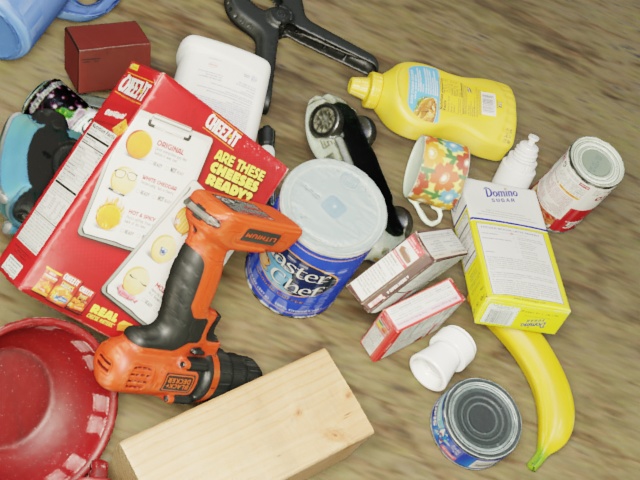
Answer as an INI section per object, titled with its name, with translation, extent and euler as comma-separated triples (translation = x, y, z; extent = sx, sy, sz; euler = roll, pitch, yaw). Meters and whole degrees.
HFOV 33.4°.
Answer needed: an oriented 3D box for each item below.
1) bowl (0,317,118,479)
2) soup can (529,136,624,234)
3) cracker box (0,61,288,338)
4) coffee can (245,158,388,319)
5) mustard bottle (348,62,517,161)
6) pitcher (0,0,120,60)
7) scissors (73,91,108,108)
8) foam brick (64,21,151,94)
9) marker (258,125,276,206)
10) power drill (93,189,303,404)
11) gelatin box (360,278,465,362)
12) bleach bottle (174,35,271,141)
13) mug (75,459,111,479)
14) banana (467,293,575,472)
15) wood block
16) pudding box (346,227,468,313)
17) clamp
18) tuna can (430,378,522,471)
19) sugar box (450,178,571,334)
[bowl]
translation = -0.251, 0.139, 0.889
extent = 0.161, 0.055, 0.162
euler = -9, 104, -41
[soup can]
translation = 0.282, -0.061, 1.184
extent = 0.068, 0.102, 0.068
euler = 9, 59, -15
[cracker box]
translation = -0.153, -0.022, 0.933
extent = 0.164, 0.072, 0.213
euler = 36, 86, -41
[coffee can]
translation = -0.007, 0.001, 1.026
extent = 0.102, 0.140, 0.103
euler = 8, 60, -15
[mustard bottle]
translation = 0.124, -0.153, 1.207
extent = 0.191, 0.058, 0.096
euler = 12, 58, -13
[pitcher]
translation = -0.288, -0.300, 1.115
extent = 0.149, 0.145, 0.242
euler = 19, 60, 7
[scissors]
translation = -0.184, -0.149, 1.122
extent = 0.201, 0.016, 0.096
euler = 25, 59, -6
[foam brick]
translation = -0.219, -0.190, 1.102
extent = 0.078, 0.053, 0.051
euler = -10, 42, -24
[marker]
translation = -0.056, -0.069, 1.121
extent = 0.020, 0.020, 0.121
euler = 7, 60, -16
[power drill]
translation = -0.089, 0.057, 0.927
extent = 0.057, 0.188, 0.184
euler = 34, 13, 38
[gelatin box]
translation = 0.091, 0.079, 1.057
extent = 0.089, 0.073, 0.030
euler = -24, 71, -28
[bleach bottle]
translation = -0.123, -0.076, 1.065
extent = 0.102, 0.068, 0.250
euler = 17, 67, -9
[mug]
translation = -0.188, 0.237, 0.867
extent = 0.093, 0.082, 0.117
euler = 8, 60, -15
[banana]
translation = 0.214, 0.133, 1.091
extent = 0.069, 0.037, 0.198
euler = -8, 65, -23
[wood block]
translation = -0.070, 0.185, 0.932
extent = 0.205, 0.091, 0.090
euler = -22, 71, -28
[pudding box]
translation = 0.088, 0.028, 1.046
extent = 0.039, 0.090, 0.113
euler = 54, 21, 11
[clamp]
translation = -0.038, -0.244, 1.215
extent = 0.164, 0.036, 0.210
euler = -16, 68, -27
[tuna can]
translation = 0.153, 0.180, 1.046
extent = 0.086, 0.034, 0.086
euler = 8, 60, -15
[sugar box]
translation = 0.196, 0.014, 1.125
extent = 0.093, 0.048, 0.176
euler = 10, 42, -14
